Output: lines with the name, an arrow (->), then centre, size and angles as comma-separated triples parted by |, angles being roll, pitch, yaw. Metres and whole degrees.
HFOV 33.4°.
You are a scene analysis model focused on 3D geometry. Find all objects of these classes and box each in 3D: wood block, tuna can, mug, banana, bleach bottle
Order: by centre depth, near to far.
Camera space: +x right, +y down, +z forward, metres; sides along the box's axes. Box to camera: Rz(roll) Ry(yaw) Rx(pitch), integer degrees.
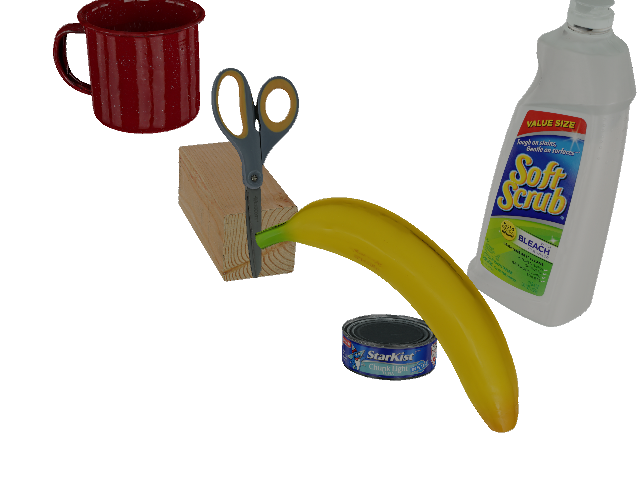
banana -> 0.056, 0.033, 0.650 | 0.198, 0.070, 0.037 | 39, 28, 5
bleach bottle -> 0.173, -0.062, 0.792 | 0.067, 0.251, 0.103 | -24, 42, -34
mug -> -0.144, -0.133, 0.801 | 0.117, 0.081, 0.093 | 5, 30, 5
tuna can -> 0.061, 0.095, 0.953 | 0.086, 0.034, 0.086 | 1, 14, -1
wood block -> -0.106, -0.041, 1.318 | 0.090, 0.090, 0.206 | -7, 30, -21

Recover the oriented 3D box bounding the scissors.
scissors -> -0.050, -0.073, 1.041 | 0.096, 0.202, 0.016 | -19, 7, -20
